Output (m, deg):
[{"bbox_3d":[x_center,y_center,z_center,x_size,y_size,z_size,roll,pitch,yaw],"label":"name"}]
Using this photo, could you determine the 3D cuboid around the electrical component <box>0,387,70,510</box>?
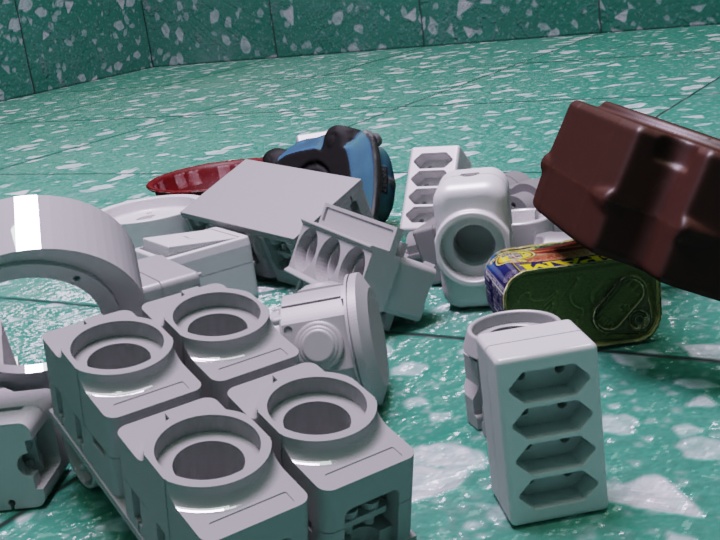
[{"bbox_3d":[-0.213,0.100,0.597,0.089,0.050,0.055,-6,16,4],"label":"electrical component"}]

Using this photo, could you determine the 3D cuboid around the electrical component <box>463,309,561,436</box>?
[{"bbox_3d":[0.088,0.057,0.594,0.058,0.057,0.078,-13,17,-17],"label":"electrical component"}]

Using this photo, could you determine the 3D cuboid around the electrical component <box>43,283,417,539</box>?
[{"bbox_3d":[-0.070,0.075,0.519,0.105,0.060,0.186,-17,33,-30],"label":"electrical component"}]

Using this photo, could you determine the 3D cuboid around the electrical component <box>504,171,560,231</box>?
[{"bbox_3d":[0.148,-0.051,0.944,0.074,0.052,0.138,-20,20,-36],"label":"electrical component"}]

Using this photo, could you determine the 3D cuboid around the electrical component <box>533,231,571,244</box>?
[{"bbox_3d":[0.162,-0.007,0.804,0.062,0.043,0.043,1,18,25],"label":"electrical component"}]

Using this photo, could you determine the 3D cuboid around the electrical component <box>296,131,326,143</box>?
[{"bbox_3d":[-0.038,-0.095,1.158,0.047,0.083,0.075,-9,-22,-6],"label":"electrical component"}]

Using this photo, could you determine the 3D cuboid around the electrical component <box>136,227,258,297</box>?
[{"bbox_3d":[-0.131,-0.003,0.890,0.096,0.061,0.062,-18,19,-31],"label":"electrical component"}]

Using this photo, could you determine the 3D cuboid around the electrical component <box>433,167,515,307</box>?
[{"bbox_3d":[0.086,-0.023,0.799,0.054,0.095,0.059,-4,17,11],"label":"electrical component"}]

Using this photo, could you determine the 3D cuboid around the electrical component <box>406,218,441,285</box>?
[{"bbox_3d":[0.063,-0.019,0.884,0.077,0.047,0.066,-14,11,32],"label":"electrical component"}]

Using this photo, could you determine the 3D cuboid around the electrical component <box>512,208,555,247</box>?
[{"bbox_3d":[0.130,-0.021,0.857,0.055,0.047,0.055,-7,16,2],"label":"electrical component"}]

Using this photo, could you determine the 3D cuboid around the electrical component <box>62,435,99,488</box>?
[{"bbox_3d":[-0.134,0.086,0.620,0.077,0.043,0.079,-18,19,-32],"label":"electrical component"}]

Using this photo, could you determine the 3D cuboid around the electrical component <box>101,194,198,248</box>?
[{"bbox_3d":[-0.194,-0.029,1.008,0.108,0.060,0.108,-7,16,2],"label":"electrical component"}]

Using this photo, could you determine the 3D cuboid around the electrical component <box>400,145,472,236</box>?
[{"bbox_3d":[0.076,-0.060,0.987,0.047,0.083,0.076,0,-20,25],"label":"electrical component"}]

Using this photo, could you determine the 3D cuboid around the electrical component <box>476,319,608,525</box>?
[{"bbox_3d":[0.082,0.066,0.519,0.047,0.083,0.075,-9,16,-6],"label":"electrical component"}]

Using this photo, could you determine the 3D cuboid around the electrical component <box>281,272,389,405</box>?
[{"bbox_3d":[-0.014,0.044,0.646,0.051,0.080,0.080,-10,16,8],"label":"electrical component"}]

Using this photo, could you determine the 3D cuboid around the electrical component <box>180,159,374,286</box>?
[{"bbox_3d":[-0.070,-0.040,0.947,0.150,0.061,0.089,14,47,42],"label":"electrical component"}]

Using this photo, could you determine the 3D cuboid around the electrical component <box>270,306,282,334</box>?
[{"bbox_3d":[-0.068,0.052,0.706,0.062,0.048,0.048,-14,16,4],"label":"electrical component"}]

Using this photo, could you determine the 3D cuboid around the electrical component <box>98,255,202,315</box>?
[{"bbox_3d":[-0.158,0.029,0.790,0.061,0.061,0.096,-17,18,-28],"label":"electrical component"}]

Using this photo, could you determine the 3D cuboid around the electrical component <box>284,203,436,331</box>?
[{"bbox_3d":[0.000,0.000,0.804,0.063,0.078,0.121,17,3,-29],"label":"electrical component"}]
